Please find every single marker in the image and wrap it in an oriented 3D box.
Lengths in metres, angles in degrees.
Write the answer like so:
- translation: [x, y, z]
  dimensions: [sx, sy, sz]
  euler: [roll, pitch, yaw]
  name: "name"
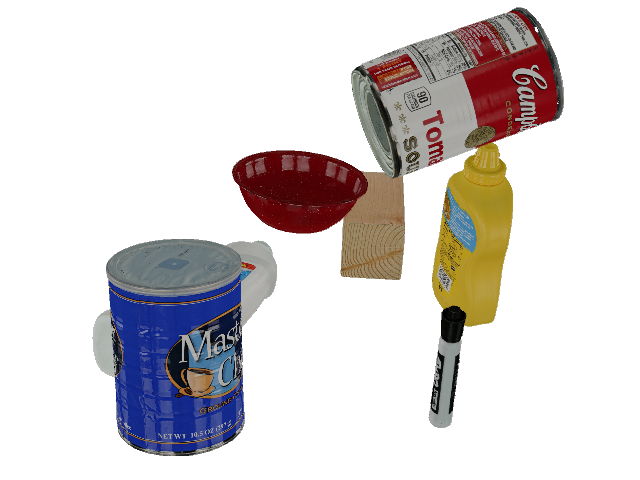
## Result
- translation: [0.099, 0.099, 0.837]
  dimensions: [0.020, 0.121, 0.020]
  euler: [1, 38, -1]
  name: "marker"

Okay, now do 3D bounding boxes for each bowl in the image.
- translation: [-0.027, -0.052, 1.265]
  dimensions: [0.162, 0.055, 0.162]
  euler: [6, 26, -3]
  name: "bowl"

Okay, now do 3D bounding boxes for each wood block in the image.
- translation: [0.081, -0.027, 1.629]
  dimensions: [0.091, 0.090, 0.206]
  euler: [3, 25, 2]
  name: "wood block"

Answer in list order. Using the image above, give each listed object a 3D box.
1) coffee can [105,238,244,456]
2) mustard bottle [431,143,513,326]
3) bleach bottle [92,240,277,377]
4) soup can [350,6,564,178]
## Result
- translation: [-0.111, 0.081, 0.834]
  dimensions: [0.103, 0.140, 0.103]
  euler: [0, 21, 0]
  name: "coffee can"
- translation: [0.156, -0.013, 1.080]
  dimensions: [0.058, 0.192, 0.096]
  euler: [-7, 37, -14]
  name: "mustard bottle"
- translation: [-0.116, 0.057, 1.051]
  dimensions: [0.103, 0.068, 0.250]
  euler: [11, 25, 17]
  name: "bleach bottle"
- translation: [0.076, -0.083, 0.604]
  dimensions: [0.102, 0.068, 0.068]
  euler: [-20, 2, -6]
  name: "soup can"
